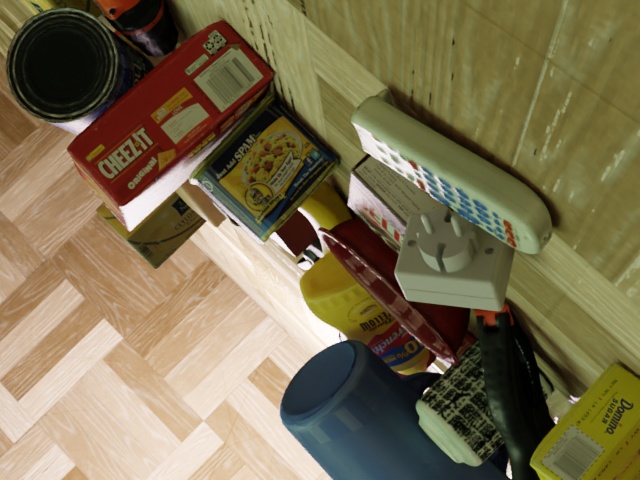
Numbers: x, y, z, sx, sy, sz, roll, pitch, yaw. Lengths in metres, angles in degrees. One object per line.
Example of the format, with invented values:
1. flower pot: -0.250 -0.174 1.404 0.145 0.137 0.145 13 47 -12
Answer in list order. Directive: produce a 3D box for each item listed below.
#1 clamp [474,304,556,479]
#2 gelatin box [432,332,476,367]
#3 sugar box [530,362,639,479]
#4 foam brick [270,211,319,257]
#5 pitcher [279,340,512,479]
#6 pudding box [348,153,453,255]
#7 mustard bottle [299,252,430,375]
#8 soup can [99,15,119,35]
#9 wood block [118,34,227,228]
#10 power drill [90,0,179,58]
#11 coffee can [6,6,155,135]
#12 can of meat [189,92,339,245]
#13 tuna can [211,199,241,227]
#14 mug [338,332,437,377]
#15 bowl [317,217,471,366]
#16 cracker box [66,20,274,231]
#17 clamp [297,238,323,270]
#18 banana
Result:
1. clamp: 0.162 0.151 0.848 0.164 0.036 0.210 -63 -44 -56
2. gelatin box: 0.149 0.123 1.063 0.073 0.030 0.089 44 171 10
3. sugar box: 0.209 0.166 0.774 0.048 0.093 0.176 38 170 37
4. foam brick: -0.040 -0.027 1.181 0.078 0.053 0.051 35 167 47
5. pitcher: 0.081 0.203 1.030 0.242 0.145 0.149 47 -161 -20
6. pudding box: 0.070 -0.011 0.779 0.113 0.039 0.090 44 172 10
7. mustard bottle: 0.062 0.079 1.052 0.191 0.096 0.058 52 -170 -44
8. soup can: -0.260 -0.209 1.208 0.068 0.102 0.068 44 171 8
9. wood block: -0.157 -0.124 1.157 0.206 0.091 0.090 51 171 -34
10. power drill: -0.211 -0.251 0.939 0.188 0.057 0.184 41 174 19
11. coffee can: -0.213 -0.147 0.986 0.103 0.103 0.140 44 -177 8
12. can of meat: -0.046 -0.059 0.902 0.084 0.102 0.057 43 171 -1
13. tuna can: -0.068 -0.056 1.068 0.034 0.086 0.086 43 172 26
14. mug: 0.074 0.112 1.203 0.081 0.093 0.117 52 -174 -9
15. bowl: 0.073 0.030 0.889 0.162 0.055 0.162 44 174 6
16. cracker box: -0.131 -0.093 0.930 0.072 0.164 0.214 48 171 -3
17. clamp: 0.001 0.018 1.245 0.172 0.039 0.120 37 170 43
18. banana: 0.004 -0.009 1.014 0.037 0.069 0.198 16 145 31
